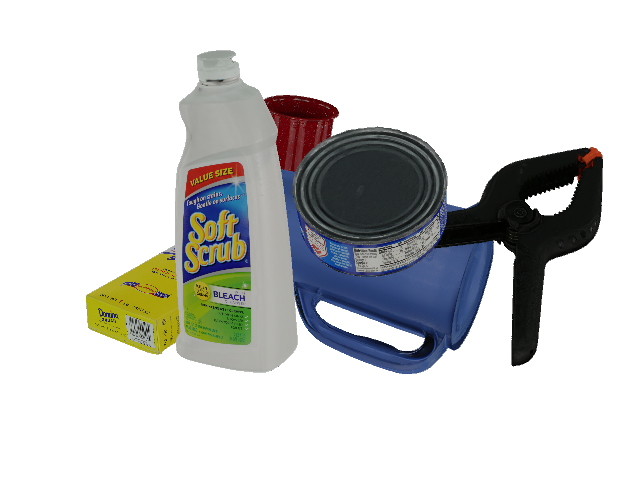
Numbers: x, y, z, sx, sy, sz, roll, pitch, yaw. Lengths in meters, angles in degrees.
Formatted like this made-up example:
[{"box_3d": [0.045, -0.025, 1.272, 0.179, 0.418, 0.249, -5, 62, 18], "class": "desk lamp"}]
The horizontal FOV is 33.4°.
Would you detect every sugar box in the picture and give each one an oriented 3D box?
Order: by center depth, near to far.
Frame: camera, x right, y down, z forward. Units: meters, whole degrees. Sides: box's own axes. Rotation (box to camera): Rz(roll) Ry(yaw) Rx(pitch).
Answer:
[{"box_3d": [-0.145, 0.050, 1.092, 0.093, 0.048, 0.175, 17, 33, 27], "class": "sugar box"}]

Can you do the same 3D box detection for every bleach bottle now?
[{"box_3d": [-0.075, -0.023, 0.837, 0.103, 0.251, 0.068, 8, 26, 27], "class": "bleach bottle"}]

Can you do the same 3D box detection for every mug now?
[{"box_3d": [-0.024, -0.126, 1.296, 0.093, 0.081, 0.117, 17, 25, 20], "class": "mug"}]

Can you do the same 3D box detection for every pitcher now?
[{"box_3d": [0.035, 0.018, 1.015, 0.243, 0.145, 0.149, 16, 21, 18], "class": "pitcher"}]

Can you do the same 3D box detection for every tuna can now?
[{"box_3d": [0.029, -0.022, 0.599, 0.086, 0.086, 0.034, 0, -39, 9], "class": "tuna can"}]

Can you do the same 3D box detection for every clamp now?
[{"box_3d": [0.156, -0.001, 0.823, 0.209, 0.036, 0.165, -31, 56, -22], "class": "clamp"}]
